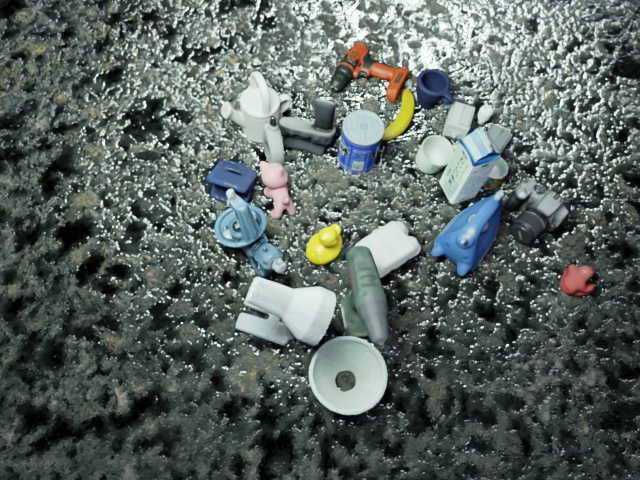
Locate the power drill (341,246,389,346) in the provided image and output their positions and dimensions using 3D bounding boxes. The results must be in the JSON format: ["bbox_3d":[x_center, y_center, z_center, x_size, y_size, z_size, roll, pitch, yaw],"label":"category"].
[{"bbox_3d":[0.097,0.139,1.235,0.075,0.208,0.229,-8,66,-8],"label":"power drill"}]

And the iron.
[{"bbox_3d":[0.383,-0.044,1.380,0.118,0.141,0.259,36,68,12],"label":"iron"}]

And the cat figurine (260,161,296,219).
[{"bbox_3d":[-0.102,-0.131,1.390,0.067,0.118,0.127,-19,68,-13],"label":"cat figurine"}]

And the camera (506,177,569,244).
[{"bbox_3d":[0.528,-0.068,1.426,0.143,0.101,0.137,43,69,14],"label":"camera"}]

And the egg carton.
[{"bbox_3d":[0.159,0.022,1.370,0.150,0.069,0.107,-32,72,-17],"label":"egg carton"}]

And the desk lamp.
[{"bbox_3d":[-0.076,0.153,1.210,0.203,0.213,0.118,17,65,3],"label":"desk lamp"}]

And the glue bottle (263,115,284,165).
[{"bbox_3d":[-0.116,-0.253,1.414,0.037,0.173,0.078,-23,69,-14],"label":"glue bottle"}]

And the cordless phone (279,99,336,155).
[{"bbox_3d":[-0.029,-0.306,1.439,0.147,0.185,0.094,9,65,0],"label":"cordless phone"}]

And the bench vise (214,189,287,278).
[{"bbox_3d":[-0.147,-0.024,1.281,0.207,0.220,0.121,27,66,8],"label":"bench vise"}]

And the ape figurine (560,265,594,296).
[{"bbox_3d":[0.620,0.091,1.367,0.076,0.092,0.077,-14,67,-11],"label":"ape figurine"}]

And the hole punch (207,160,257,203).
[{"bbox_3d":[-0.215,-0.150,1.403,0.108,0.091,0.101,18,65,3],"label":"hole punch"}]

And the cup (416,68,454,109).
[{"bbox_3d":[0.310,-0.395,1.559,0.092,0.095,0.117,-39,74,-19],"label":"cup"}]

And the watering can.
[{"bbox_3d":[-0.156,-0.336,1.436,0.173,0.194,0.100,-40,74,-20],"label":"watering can"}]

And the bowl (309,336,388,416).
[{"bbox_3d":[0.057,0.296,1.233,0.167,0.075,0.167,2,65,-4],"label":"bowl"}]

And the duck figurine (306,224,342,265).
[{"bbox_3d":[0.012,0.005,1.356,0.077,0.086,0.105,39,68,13],"label":"duck figurine"}]
